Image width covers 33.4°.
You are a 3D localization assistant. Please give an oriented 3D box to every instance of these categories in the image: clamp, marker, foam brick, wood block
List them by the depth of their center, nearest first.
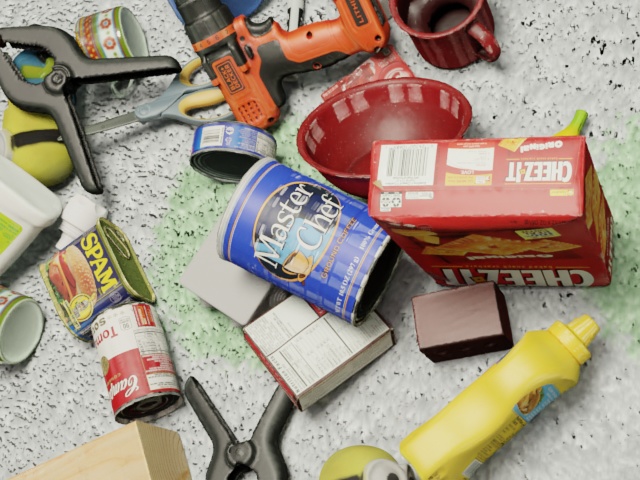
[{"bbox_3d":[0.126,0.073,0.946,0.078,0.053,0.051,-13,68,17],"label":"foam brick"},{"bbox_3d":[-0.060,0.192,0.986,0.120,0.039,0.171,-21,65,17],"label":"clamp"},{"bbox_3d":[-0.228,0.255,0.998,0.206,0.090,0.090,-25,66,11],"label":"wood block"},{"bbox_3d":[-0.269,-0.153,1.115,0.210,0.036,0.164,25,85,9],"label":"clamp"},{"bbox_3d":[-0.027,-0.226,1.127,0.020,0.020,0.121,-2,71,20],"label":"marker"}]

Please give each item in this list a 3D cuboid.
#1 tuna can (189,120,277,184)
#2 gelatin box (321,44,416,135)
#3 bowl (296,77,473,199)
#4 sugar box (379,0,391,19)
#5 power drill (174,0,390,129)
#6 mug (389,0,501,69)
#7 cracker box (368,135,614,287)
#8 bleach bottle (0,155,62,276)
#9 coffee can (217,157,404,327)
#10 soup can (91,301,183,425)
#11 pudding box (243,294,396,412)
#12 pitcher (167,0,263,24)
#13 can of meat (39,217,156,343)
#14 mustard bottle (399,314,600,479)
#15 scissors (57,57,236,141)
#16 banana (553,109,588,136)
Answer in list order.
[{"bbox_3d":[-0.086,-0.087,1.065,0.086,0.086,0.034,-1,71,21],"label":"tuna can"},{"bbox_3d":[0.056,-0.140,1.059,0.089,0.030,0.073,-36,64,6],"label":"gelatin box"},{"bbox_3d":[0.062,-0.085,0.977,0.162,0.055,0.162,-10,37,7],"label":"bowl"},{"bbox_3d":[0.083,-0.301,1.097,0.176,0.048,0.093,-41,63,8],"label":"sugar box"},{"bbox_3d":[-0.039,-0.218,1.051,0.188,0.057,0.184,-22,110,20],"label":"power drill"},{"bbox_3d":[0.130,-0.211,1.027,0.093,0.081,0.117,-48,63,0],"label":"mug"},{"bbox_3d":[0.148,-0.016,0.879,0.164,0.213,0.072,0,73,21],"label":"cracker box"},{"bbox_3d":[-0.387,0.030,1.134,0.102,0.068,0.251,39,108,-10],"label":"bleach bottle"},{"bbox_3d":[-0.006,0.001,0.947,0.140,0.102,0.103,26,83,15],"label":"coffee can"},{"bbox_3d":[-0.179,0.119,1.038,0.068,0.068,0.102,-26,65,11],"label":"soup can"},{"bbox_3d":[-0.001,0.089,0.983,0.113,0.039,0.090,-35,63,-11],"label":"pudding box"},{"bbox_3d":[-0.139,-0.354,1.156,0.144,0.149,0.243,-14,64,-29],"label":"pitcher"},{"bbox_3d":[-0.229,0.042,1.092,0.084,0.057,0.102,-35,63,9],"label":"can of meat"},{"bbox_3d":[0.156,0.132,0.890,0.191,0.096,0.058,-42,63,3],"label":"mustard bottle"},{"bbox_3d":[-0.178,-0.152,1.139,0.202,0.016,0.096,-3,63,6],"label":"scissors"},{"bbox_3d":[0.156,-0.068,0.996,0.198,0.037,0.069,-11,48,15],"label":"banana"}]
